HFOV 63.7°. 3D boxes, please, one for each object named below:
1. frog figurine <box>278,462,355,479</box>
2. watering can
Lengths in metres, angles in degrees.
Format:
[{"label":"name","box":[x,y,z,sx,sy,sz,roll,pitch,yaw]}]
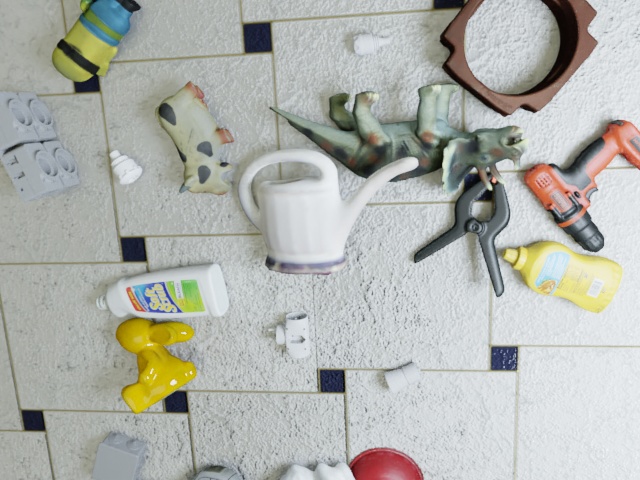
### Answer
[{"label":"frog figurine","box":[-0.012,0.503,1.033,0.138,0.161,0.121,42,-15,7]},{"label":"watering can","box":[0.003,-0.044,0.875,0.347,0.222,0.105,4,17,31]}]
